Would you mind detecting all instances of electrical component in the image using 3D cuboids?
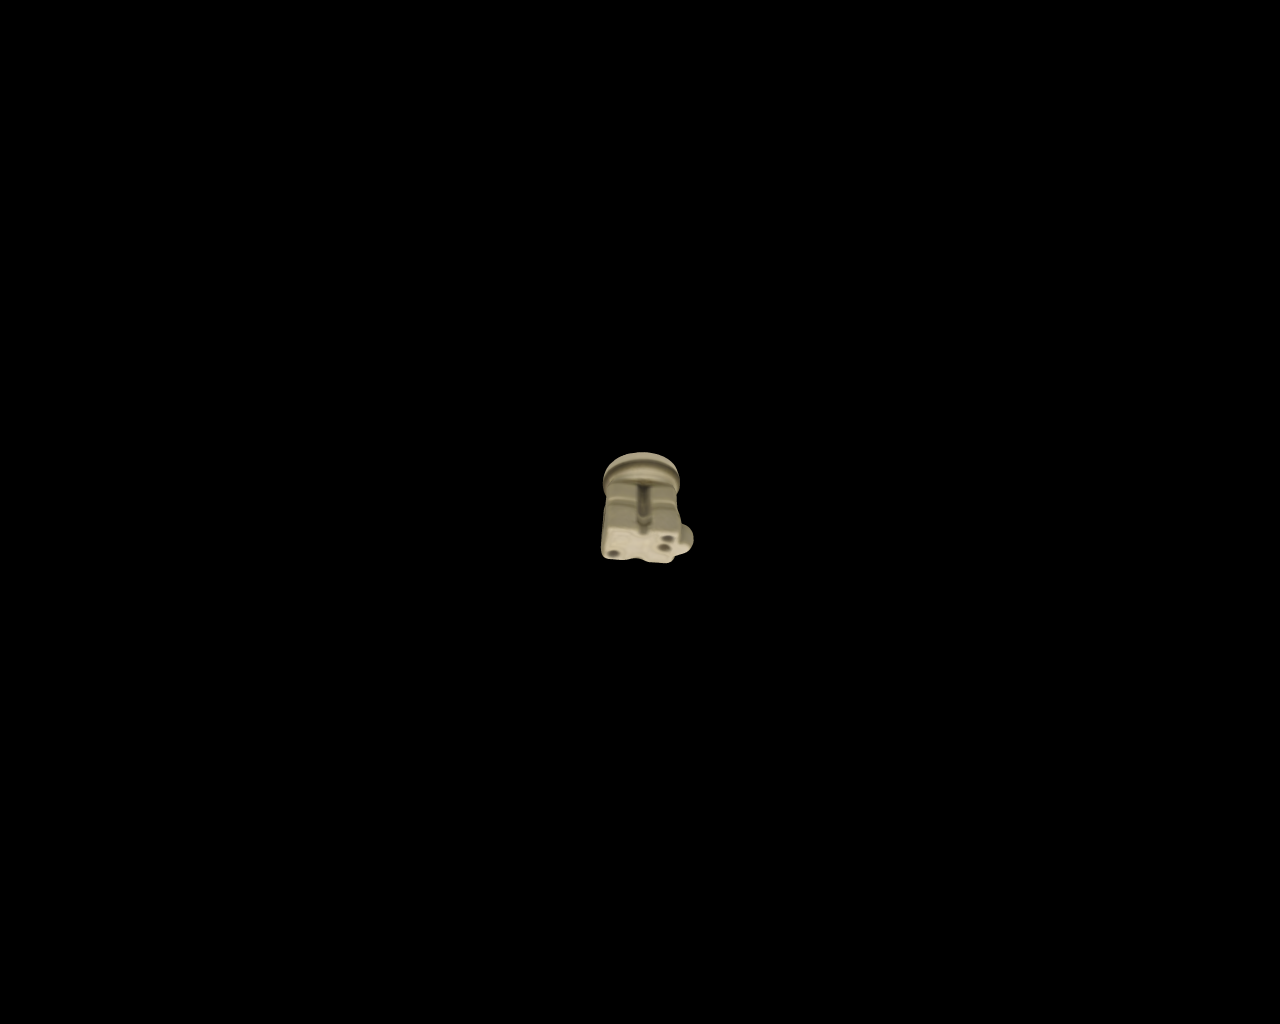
[{"bbox_3d":[0.001,-0.003,0.650,0.066,0.055,0.048,5,-36,-7],"label":"electrical component"}]
